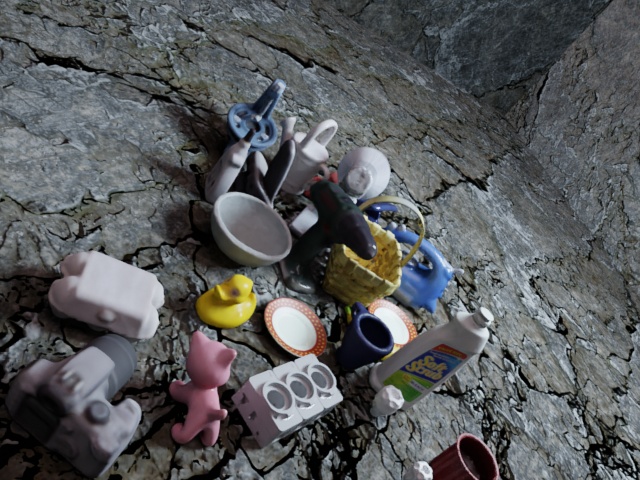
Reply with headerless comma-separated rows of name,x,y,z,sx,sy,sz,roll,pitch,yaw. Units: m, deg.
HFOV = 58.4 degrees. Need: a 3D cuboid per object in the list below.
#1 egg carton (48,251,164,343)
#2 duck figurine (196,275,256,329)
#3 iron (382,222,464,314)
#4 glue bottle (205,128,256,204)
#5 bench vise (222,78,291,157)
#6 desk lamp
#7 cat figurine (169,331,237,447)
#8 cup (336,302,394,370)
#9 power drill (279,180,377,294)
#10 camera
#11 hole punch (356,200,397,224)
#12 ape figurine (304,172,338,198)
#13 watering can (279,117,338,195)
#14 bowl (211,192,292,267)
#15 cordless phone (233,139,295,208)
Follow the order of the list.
egg carton,-0.294,0.080,0.798,0.151,0.069,0.107,25,34,-24
duck figurine,-0.140,0.092,0.935,0.105,0.086,0.077,3,47,-46
iron,0.199,0.040,1.319,0.258,0.141,0.119,42,31,2
glue bottle,-0.173,-0.152,1.124,0.037,0.173,0.078,23,35,-26
bench vise,-0.145,-0.292,1.286,0.122,0.219,0.207,20,36,-30
desk lamp,0.057,-0.098,1.268,0.118,0.213,0.203,39,31,-2
cat figurine,-0.150,0.192,0.767,0.067,0.117,0.127,15,39,-36
cup,0.067,0.181,1.041,0.092,0.094,0.117,10,43,-41
power drill,0.010,0.004,1.092,0.076,0.208,0.229,15,39,-36
camera,-0.264,0.176,0.679,0.143,0.100,0.137,40,31,0
hole punch,0.122,-0.084,1.440,0.109,0.091,0.101,-3,51,-49
ape figurine,0.018,-0.129,1.383,0.076,0.092,0.077,4,47,-45
watering can,-0.035,-0.210,1.328,0.173,0.193,0.101,39,31,-3
bowl,-0.140,-0.007,1.073,0.168,0.074,0.167,28,33,-20
cordless phone,-0.099,-0.148,1.188,0.094,0.185,0.147,22,36,-29
